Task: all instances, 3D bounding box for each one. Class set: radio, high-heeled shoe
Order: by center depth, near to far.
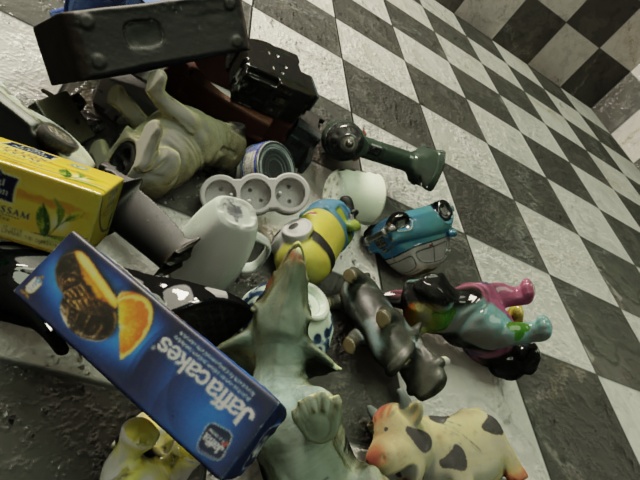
[{"bbox_3d":[-0.189,0.052,0.520,0.145,0.086,0.248,39,20,32],"label":"high-heeled shoe"},{"bbox_3d":[-0.208,-0.244,0.650,0.229,0.073,0.131,-24,24,-30],"label":"radio"}]

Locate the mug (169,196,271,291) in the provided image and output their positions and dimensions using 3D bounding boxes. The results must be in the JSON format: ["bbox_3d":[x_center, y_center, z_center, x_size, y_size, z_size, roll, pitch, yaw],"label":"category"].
[{"bbox_3d":[-0.104,0.006,0.603,0.109,0.107,0.081,15,44,-28],"label":"mug"}]

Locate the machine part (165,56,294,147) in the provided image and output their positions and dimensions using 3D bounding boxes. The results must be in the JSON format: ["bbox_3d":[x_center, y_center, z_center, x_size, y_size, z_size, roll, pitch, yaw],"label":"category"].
[{"bbox_3d":[-0.137,-0.228,0.845,0.201,0.087,0.201,30,37,-17],"label":"machine part"}]

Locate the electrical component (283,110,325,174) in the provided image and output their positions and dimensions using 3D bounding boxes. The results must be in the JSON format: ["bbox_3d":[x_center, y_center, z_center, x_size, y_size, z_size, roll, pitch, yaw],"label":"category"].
[{"bbox_3d":[-0.034,-0.156,0.874,0.048,0.075,0.119,31,39,-15],"label":"electrical component"}]

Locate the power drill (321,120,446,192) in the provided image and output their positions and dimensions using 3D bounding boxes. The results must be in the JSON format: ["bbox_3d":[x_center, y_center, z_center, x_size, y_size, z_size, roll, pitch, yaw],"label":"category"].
[{"bbox_3d":[0.100,-0.143,0.898,0.207,0.086,0.232,9,12,-14],"label":"power drill"}]

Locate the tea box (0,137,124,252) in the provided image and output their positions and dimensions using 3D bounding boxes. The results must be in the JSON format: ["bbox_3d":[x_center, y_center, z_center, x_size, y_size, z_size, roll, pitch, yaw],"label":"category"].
[{"bbox_3d":[-0.277,-0.047,0.484,0.169,0.068,0.098,17,12,-14],"label":"tea box"}]

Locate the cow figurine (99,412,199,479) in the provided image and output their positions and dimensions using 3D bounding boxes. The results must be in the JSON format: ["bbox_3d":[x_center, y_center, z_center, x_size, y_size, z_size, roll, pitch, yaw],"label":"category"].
[{"bbox_3d":[-0.135,0.186,0.408,0.068,0.098,0.167,27,18,-10],"label":"cow figurine"}]

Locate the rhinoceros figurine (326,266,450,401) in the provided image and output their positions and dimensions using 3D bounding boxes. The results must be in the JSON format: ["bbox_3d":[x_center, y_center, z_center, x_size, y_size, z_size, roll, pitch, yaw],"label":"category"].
[{"bbox_3d":[0.080,0.116,0.671,0.112,0.073,0.190,25,20,-51],"label":"rhinoceros figurine"}]

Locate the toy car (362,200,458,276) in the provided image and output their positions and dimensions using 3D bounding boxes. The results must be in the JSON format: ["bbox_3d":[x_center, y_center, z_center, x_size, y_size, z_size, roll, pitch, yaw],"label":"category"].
[{"bbox_3d":[0.151,0.004,0.849,0.161,0.109,0.103,-16,81,-40],"label":"toy car"}]

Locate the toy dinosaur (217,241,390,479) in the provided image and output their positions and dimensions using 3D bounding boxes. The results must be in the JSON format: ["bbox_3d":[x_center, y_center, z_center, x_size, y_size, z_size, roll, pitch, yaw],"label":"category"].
[{"bbox_3d":[0.005,0.209,0.470,0.192,0.131,0.404,61,4,-82],"label":"toy dinosaur"}]

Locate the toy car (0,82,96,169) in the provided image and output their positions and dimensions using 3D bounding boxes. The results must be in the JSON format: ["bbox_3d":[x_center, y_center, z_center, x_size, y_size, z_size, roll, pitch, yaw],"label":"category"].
[{"bbox_3d":[-0.329,-0.116,0.552,0.202,0.073,0.056,38,8,-3],"label":"toy car"}]

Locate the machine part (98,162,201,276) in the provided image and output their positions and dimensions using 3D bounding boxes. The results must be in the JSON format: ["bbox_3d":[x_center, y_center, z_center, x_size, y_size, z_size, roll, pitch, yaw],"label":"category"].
[{"bbox_3d":[-0.193,-0.016,0.562,0.139,0.084,0.039,34,8,15],"label":"machine part"}]

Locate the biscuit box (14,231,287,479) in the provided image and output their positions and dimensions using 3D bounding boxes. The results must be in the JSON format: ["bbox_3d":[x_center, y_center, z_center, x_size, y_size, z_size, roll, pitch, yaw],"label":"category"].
[{"bbox_3d":[-0.117,0.079,0.380,0.203,0.059,0.063,35,74,15],"label":"biscuit box"}]

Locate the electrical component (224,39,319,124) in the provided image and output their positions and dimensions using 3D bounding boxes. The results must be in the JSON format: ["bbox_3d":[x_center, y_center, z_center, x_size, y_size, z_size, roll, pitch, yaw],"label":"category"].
[{"bbox_3d":[-0.069,-0.237,0.795,0.134,0.058,0.115,13,46,-33],"label":"electrical component"}]

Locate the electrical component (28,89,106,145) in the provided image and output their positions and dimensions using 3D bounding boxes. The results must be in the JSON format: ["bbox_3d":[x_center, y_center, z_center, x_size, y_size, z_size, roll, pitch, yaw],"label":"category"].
[{"bbox_3d":[-0.311,-0.140,0.629,0.078,0.045,0.102,60,31,-24],"label":"electrical component"}]

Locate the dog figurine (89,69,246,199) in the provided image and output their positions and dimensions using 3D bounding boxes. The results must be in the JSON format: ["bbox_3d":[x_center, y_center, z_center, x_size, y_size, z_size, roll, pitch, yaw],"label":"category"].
[{"bbox_3d":[-0.171,-0.098,0.680,0.190,0.121,0.172,28,73,-52],"label":"dog figurine"}]

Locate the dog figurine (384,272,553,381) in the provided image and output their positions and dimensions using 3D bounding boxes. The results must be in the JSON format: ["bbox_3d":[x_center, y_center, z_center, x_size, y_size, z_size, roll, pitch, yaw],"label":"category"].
[{"bbox_3d":[0.198,0.122,0.769,0.219,0.191,0.108,0,45,3],"label":"dog figurine"}]

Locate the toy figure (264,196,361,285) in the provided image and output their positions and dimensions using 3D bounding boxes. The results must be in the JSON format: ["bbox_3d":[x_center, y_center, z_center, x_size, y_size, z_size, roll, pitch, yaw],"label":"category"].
[{"bbox_3d":[0.001,-0.004,0.735,0.089,0.082,0.180,44,33,6],"label":"toy figure"}]

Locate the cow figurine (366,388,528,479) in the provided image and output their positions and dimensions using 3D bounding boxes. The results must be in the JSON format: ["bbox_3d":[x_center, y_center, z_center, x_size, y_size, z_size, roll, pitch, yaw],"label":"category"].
[{"bbox_3d":[0.132,0.230,0.598,0.195,0.085,0.127,4,55,-37],"label":"cow figurine"}]
